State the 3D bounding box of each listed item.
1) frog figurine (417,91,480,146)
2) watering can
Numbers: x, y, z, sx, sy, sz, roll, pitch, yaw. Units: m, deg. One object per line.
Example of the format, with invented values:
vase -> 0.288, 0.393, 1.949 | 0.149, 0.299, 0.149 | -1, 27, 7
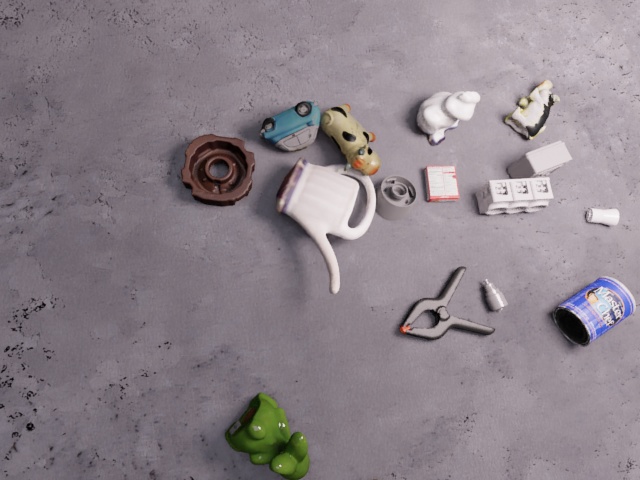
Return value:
frog figurine -> 0.312, -0.324, 1.265 | 0.138, 0.157, 0.124 | -25, 76, -12
watering can -> 0.004, -0.058, 1.160 | 0.224, 0.101, 0.356 | 22, 53, 0
